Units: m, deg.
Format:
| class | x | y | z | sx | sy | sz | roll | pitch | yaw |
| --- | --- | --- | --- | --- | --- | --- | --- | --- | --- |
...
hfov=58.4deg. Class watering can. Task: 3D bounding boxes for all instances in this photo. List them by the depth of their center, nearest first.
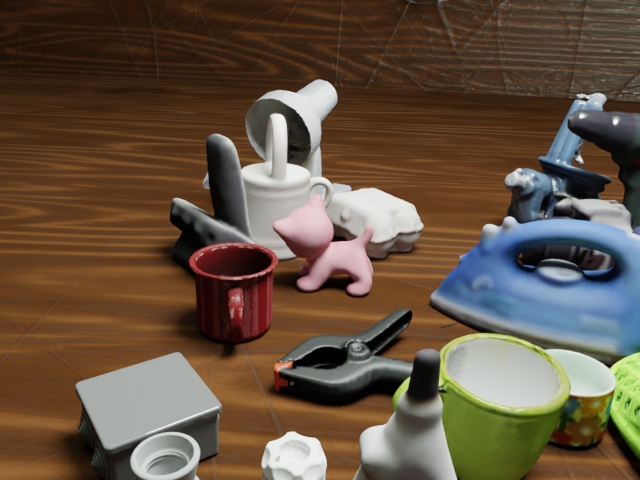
| class | x | y | z | sx | sy | sz | roll | pitch | yaw |
| --- | --- | --- | --- | --- | --- | --- | --- | --- | --- |
| watering can | -0.071 | -0.077 | 0.799 | 0.173 | 0.194 | 0.100 | -11 | 26 | -29 |

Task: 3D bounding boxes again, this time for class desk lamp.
| class | x | y | z | sx | sy | sz | roll | pitch | yaw |
| --- | --- | --- | --- | --- | --- | --- | --- | --- | --- |
| desk lamp | -0.029 | -0.157 | 0.973 | 0.117 | 0.214 | 0.204 | 13 | 25 | 24 |

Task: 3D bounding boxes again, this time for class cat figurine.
| class | x | y | z | sx | sy | sz | roll | pitch | yaw |
| --- | --- | --- | --- | --- | --- | --- | --- | --- | --- |
| cat figurine | 0.007 | 0.003 | 0.717 | 0.127 | 0.118 | 0.067 | 3 | 23 | 1 |

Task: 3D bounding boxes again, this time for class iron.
| class | x | y | z | sx | sy | sz | roll | pitch | yaw |
| --- | --- | --- | --- | --- | --- | --- | --- | --- | --- |
| iron | 0.257 | 0.036 | 0.634 | 0.257 | 0.141 | 0.119 | 10 | 24 | 17 |

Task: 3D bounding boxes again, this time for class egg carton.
| class | x | y | z | sx | sy | sz | roll | pitch | yaw |
| --- | --- | --- | --- | --- | --- | --- | --- | --- | --- |
| egg carton | 0.076 | -0.029 | 0.864 | 0.107 | 0.069 | 0.149 | -13 | 27 | -33 |

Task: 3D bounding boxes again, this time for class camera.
| class | x | y | z | sx | sy | sz | roll | pitch | yaw |
| --- | --- | --- | --- | --- | --- | --- | --- | --- | --- |
| camera | 0.357 | -0.013 | 0.817 | 0.137 | 0.101 | 0.143 | 1 | 23 | -4 |

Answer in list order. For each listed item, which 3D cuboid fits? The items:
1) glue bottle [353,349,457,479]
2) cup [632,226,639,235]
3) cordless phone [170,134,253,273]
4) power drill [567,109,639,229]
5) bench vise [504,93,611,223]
| class | x | y | z | sx | sy | sz | roll | pitch | yaw |
| --- | --- | --- | --- | --- | --- | --- | --- | --- | --- |
| glue bottle | 0.050 | 0.136 | 0.326 | 0.078 | 0.173 | 0.037 | 1 | 23 | -3 |
| cup | 0.426 | 0.042 | 0.699 | 0.091 | 0.095 | 0.118 | 6 | 23 | 8 |
| cordless phone | -0.138 | -0.053 | 0.746 | 0.094 | 0.185 | 0.147 | -17 | 30 | -39 |
| power drill | 0.475 | -0.091 | 0.877 | 0.229 | 0.208 | 0.075 | 1 | 23 | -3 |
| bench vise | 0.404 | -0.126 | 0.939 | 0.208 | 0.220 | 0.121 | -19 | 31 | -41 |
